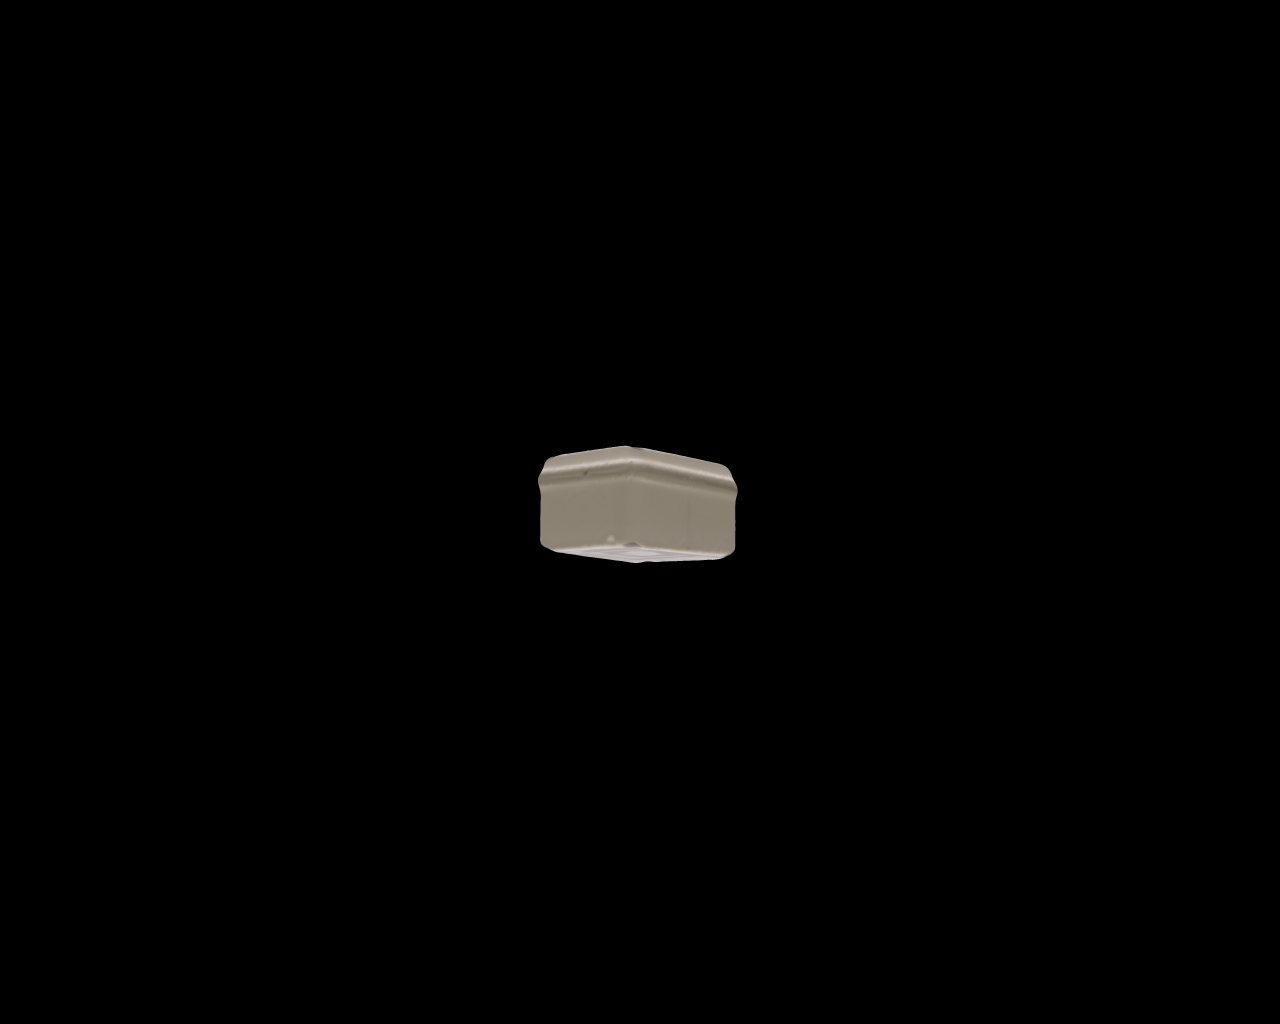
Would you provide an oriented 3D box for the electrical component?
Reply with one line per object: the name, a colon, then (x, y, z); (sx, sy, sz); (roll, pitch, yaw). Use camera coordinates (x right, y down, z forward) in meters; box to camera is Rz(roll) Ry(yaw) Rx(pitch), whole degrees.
electrical component: (0.001, -0.003, 0.650); (0.078, 0.057, 0.113); (-5, -8, 35)
